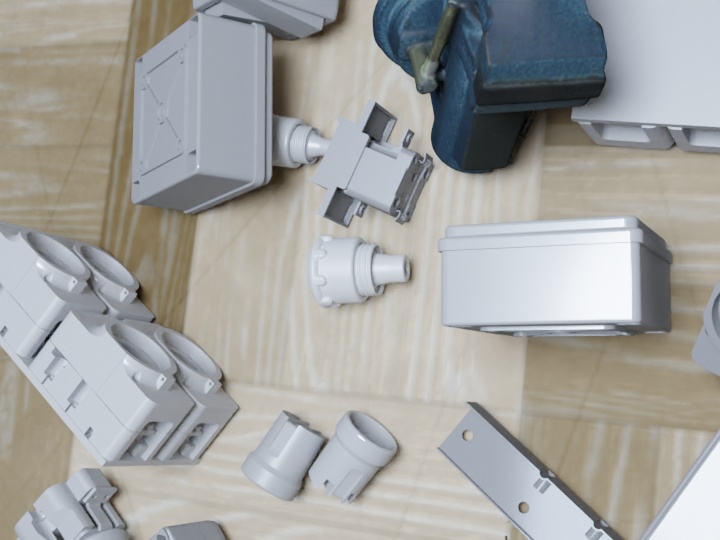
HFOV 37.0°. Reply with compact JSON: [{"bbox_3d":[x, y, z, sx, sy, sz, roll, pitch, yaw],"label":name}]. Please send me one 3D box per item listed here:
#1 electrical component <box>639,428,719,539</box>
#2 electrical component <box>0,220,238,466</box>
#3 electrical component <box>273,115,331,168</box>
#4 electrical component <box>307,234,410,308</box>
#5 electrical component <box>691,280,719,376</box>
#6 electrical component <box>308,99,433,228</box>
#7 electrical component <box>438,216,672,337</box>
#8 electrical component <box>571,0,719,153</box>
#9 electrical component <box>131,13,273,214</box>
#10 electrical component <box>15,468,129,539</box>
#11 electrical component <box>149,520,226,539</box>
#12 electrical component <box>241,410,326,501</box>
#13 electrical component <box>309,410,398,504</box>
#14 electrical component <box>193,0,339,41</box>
[{"bbox_3d":[0.217,0.141,0.558,0.109,0.056,0.108,37,97,25],"label":"electrical component"},{"bbox_3d":[-0.178,0.046,0.727,0.186,0.105,0.060,42,100,24],"label":"electrical component"},{"bbox_3d":[-0.043,-0.085,0.727,0.061,0.035,0.035,10,86,23],"label":"electrical component"},{"bbox_3d":[0.000,0.000,0.688,0.062,0.048,0.048,-2,80,18],"label":"electrical component"},{"bbox_3d":[0.245,-0.012,0.517,0.105,0.060,0.186,30,128,26],"label":"electrical component"},{"bbox_3d":[0.009,-0.063,0.695,0.064,0.042,0.081,26,93,24],"label":"electrical component"},{"bbox_3d":[0.112,0.007,0.600,0.109,0.109,0.056,-2,83,24],"label":"electrical component"},{"bbox_3d":[0.205,-0.114,0.603,0.150,0.062,0.089,7,85,25],"label":"electrical component"},{"bbox_3d":[-0.108,-0.102,0.723,0.109,0.056,0.108,-14,73,54],"label":"electrical component"},{"bbox_3d":[-0.194,0.184,0.738,0.078,0.058,0.057,-48,63,9],"label":"electrical component"},{"bbox_3d":[-0.124,0.215,0.702,0.096,0.061,0.061,-43,65,20],"label":"electrical component"},{"bbox_3d":[-0.048,0.119,0.693,0.040,0.040,0.046,32,89,25],"label":"electrical component"},{"bbox_3d":[-0.005,0.118,0.673,0.040,0.040,0.046,42,104,24],"label":"electrical component"},{"bbox_3d":[-0.056,-0.190,0.722,0.062,0.096,0.061,-6,77,54],"label":"electrical component"}]
